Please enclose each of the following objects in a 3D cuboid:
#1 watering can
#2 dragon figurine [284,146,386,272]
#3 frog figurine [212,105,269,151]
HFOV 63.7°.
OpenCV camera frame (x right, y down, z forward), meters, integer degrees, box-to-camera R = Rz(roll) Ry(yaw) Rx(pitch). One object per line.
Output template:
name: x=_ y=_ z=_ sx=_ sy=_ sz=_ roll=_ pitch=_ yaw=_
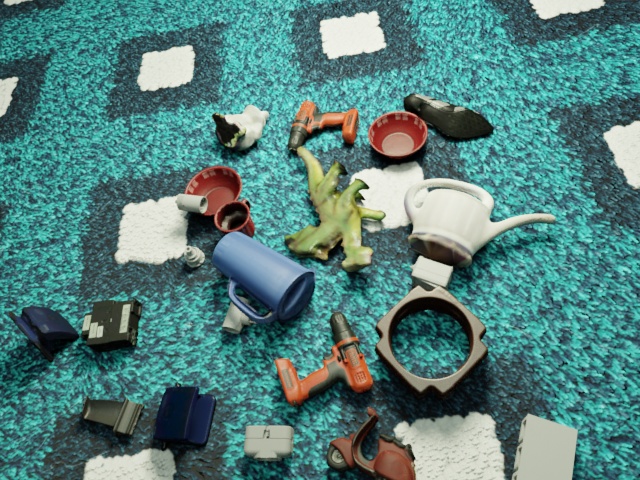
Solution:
watering can: x=0.353 y=-0.034 z=1.211 sx=0.349 sy=0.102 sz=0.228 roll=19 pitch=65 yaw=21
dragon figurine: x=0.004 y=-0.066 z=1.302 sx=0.244 sy=0.120 sz=0.416 roll=-45 pitch=55 yaw=-8
frog figurine: x=-0.226 y=-0.332 z=1.514 sx=0.138 sy=0.120 sz=0.162 roll=12 pitch=26 yaw=26
